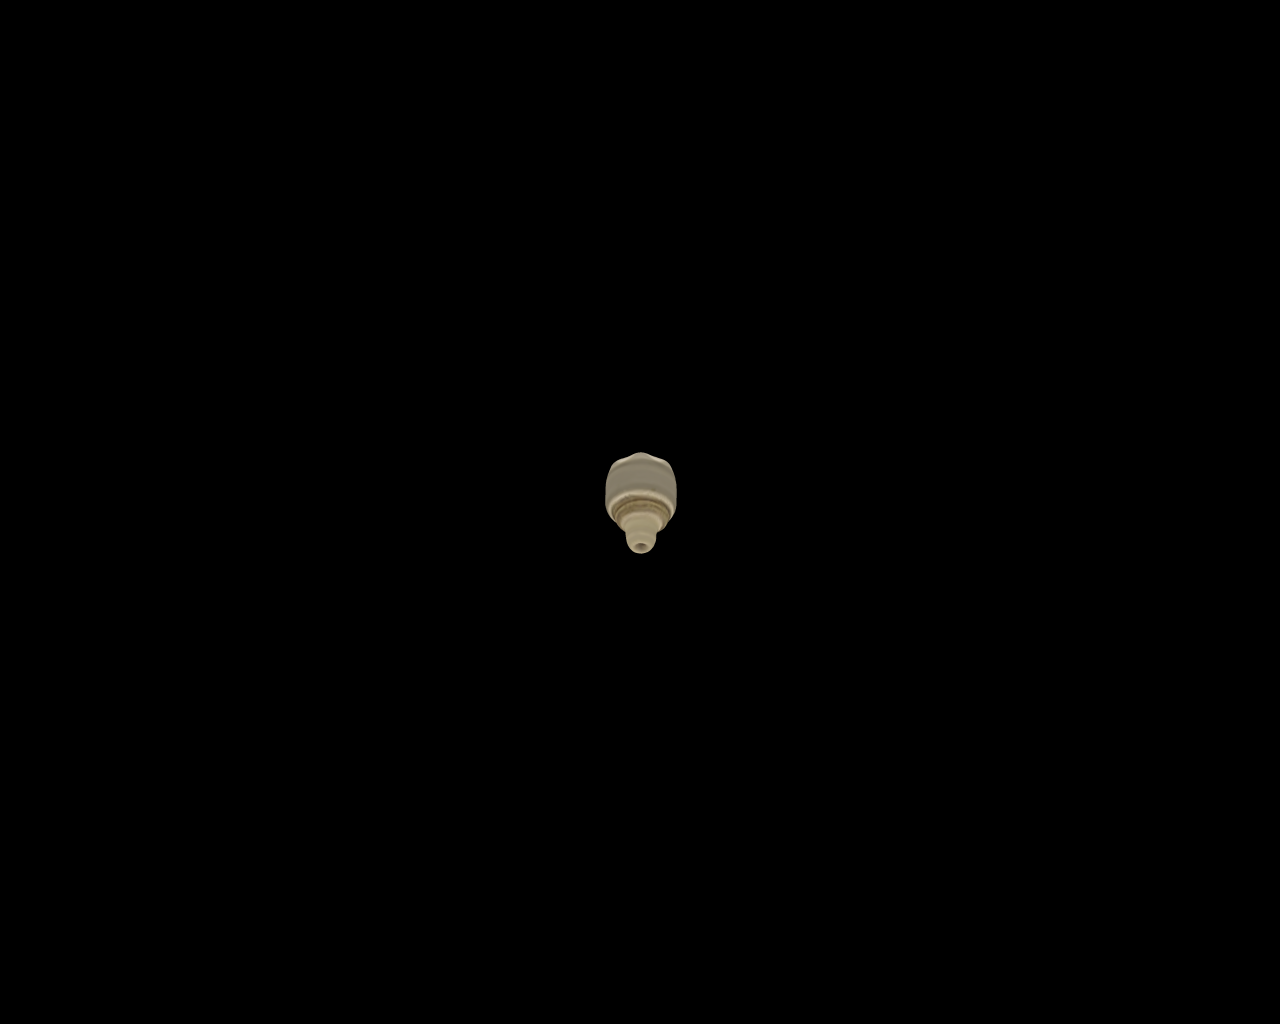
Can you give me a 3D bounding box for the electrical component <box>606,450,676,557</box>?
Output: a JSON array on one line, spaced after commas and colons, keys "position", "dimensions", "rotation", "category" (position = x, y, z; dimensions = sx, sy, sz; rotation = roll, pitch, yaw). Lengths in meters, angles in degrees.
[{"position": [0.001, -0.003, 0.650], "dimensions": [0.043, 0.062, 0.043], "rotation": [0, -38, 0], "category": "electrical component"}]
